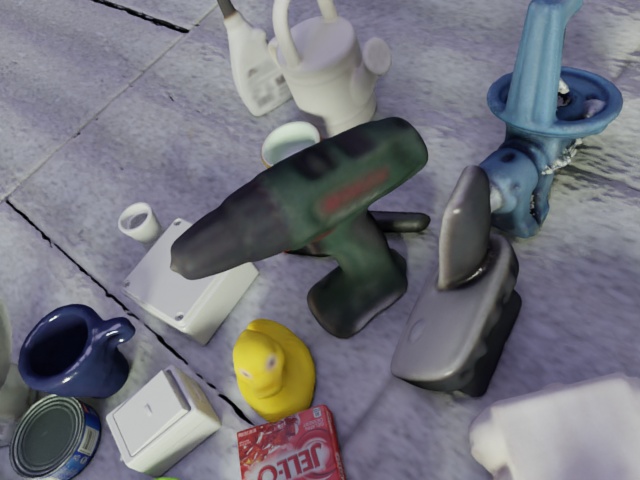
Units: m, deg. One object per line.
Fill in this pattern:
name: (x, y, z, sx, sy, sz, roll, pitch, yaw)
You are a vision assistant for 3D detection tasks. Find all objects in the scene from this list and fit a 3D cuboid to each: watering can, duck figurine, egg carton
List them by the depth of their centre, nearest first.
egg carton: (0.192, 0.161, 0.425, 0.150, 0.070, 0.107, -17, 53, 8)
duck figurine: (-0.052, 0.113, 0.538, 0.077, 0.086, 0.104, -24, 52, 3)
watering can: (0.006, -0.221, 0.679, 0.172, 0.194, 0.101, 2, 58, 22)

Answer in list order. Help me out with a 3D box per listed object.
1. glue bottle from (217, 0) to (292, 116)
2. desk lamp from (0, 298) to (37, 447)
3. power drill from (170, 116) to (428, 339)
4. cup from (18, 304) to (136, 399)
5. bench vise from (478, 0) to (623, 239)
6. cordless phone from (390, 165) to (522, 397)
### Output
glue bottle: (-0.091, -0.244, 0.744, 0.078, 0.173, 0.037, -31, 52, -2)
desk lamp: (-0.379, 0.133, 0.564, 0.203, 0.214, 0.118, -15, 53, 10)
power drill: (0.005, 0.002, 0.516, 0.230, 0.209, 0.075, -39, 52, -8)
cup: (-0.231, 0.120, 0.593, 0.117, 0.095, 0.091, -22, 52, 5)
bench vise: (0.203, -0.114, 0.515, 0.121, 0.220, 0.207, 9, 61, 26)
cordless phone: (0.105, 0.037, 0.469, 0.093, 0.185, 0.148, 13, 62, 28)
